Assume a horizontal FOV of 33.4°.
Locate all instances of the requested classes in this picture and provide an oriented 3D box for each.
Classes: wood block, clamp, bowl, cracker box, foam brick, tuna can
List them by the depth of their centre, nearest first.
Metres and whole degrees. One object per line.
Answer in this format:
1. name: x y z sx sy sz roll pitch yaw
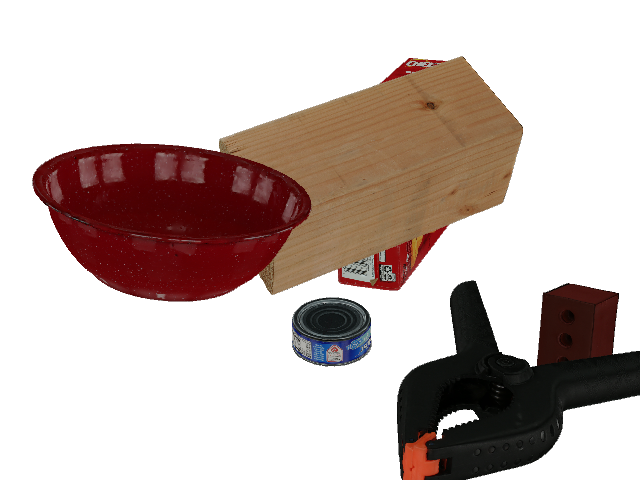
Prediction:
1. bowl: -0.088 -0.007 0.631 0.162 0.055 0.162 7 21 -3
2. clamp: 0.102 0.083 0.637 0.165 0.036 0.209 21 31 39
3. wood block: 0.036 -0.051 0.803 0.205 0.091 0.090 -21 -33 -19
4. foam brick: 0.231 0.083 0.958 0.053 0.078 0.051 12 17 37
5. cracker box: 0.084 -0.071 1.045 0.072 0.164 0.213 9 28 23
6. tuna can: 0.012 0.096 1.135 0.086 0.034 0.086 -1 29 0
